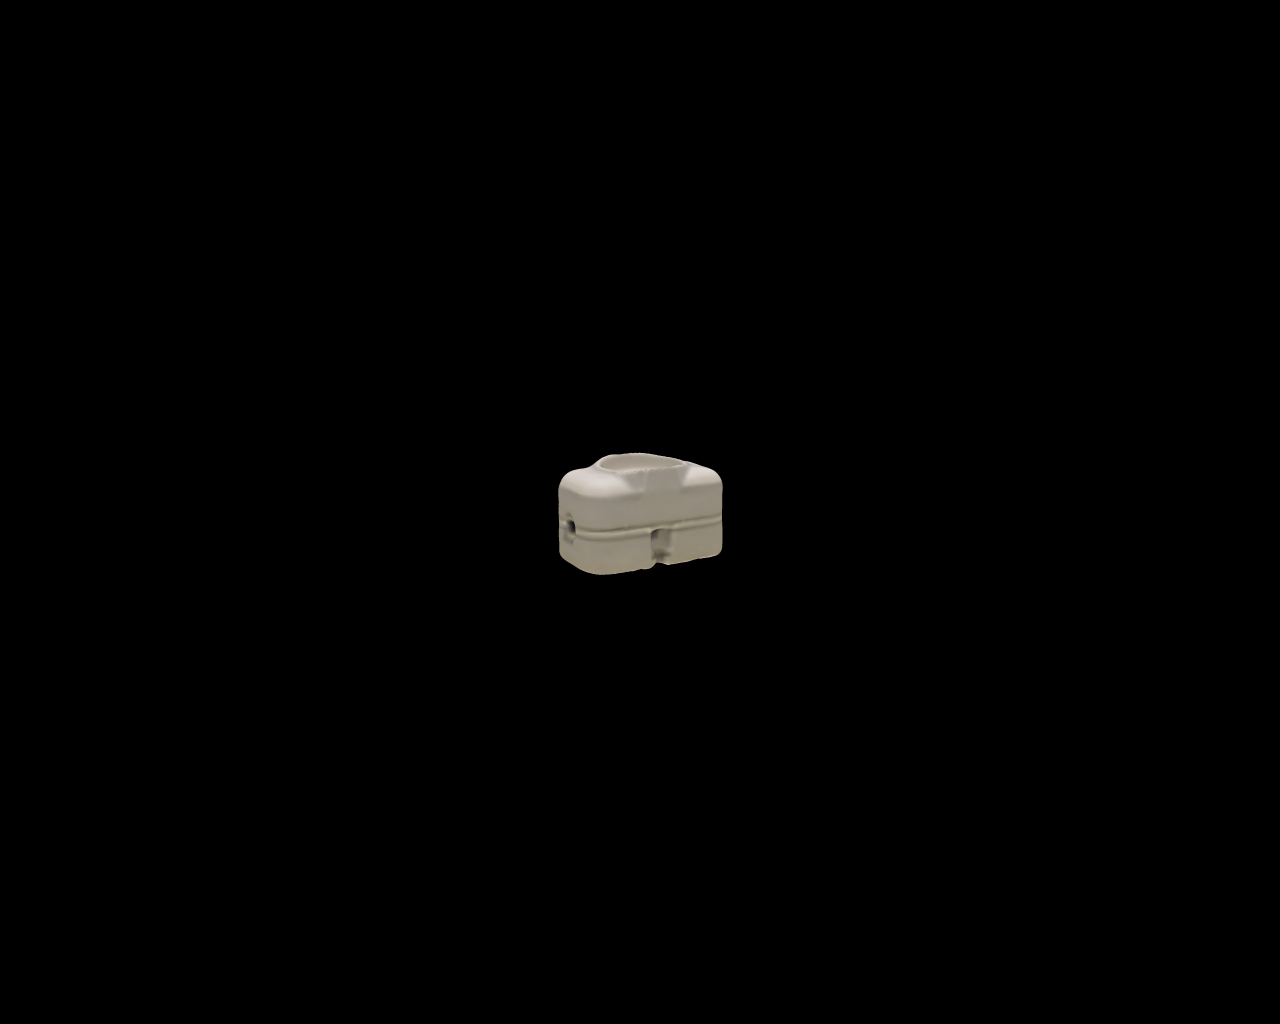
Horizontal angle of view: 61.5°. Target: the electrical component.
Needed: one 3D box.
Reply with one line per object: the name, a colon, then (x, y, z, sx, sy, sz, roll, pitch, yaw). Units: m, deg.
electrical component: (0.001, -0.003, 0.650, 0.095, 0.059, 0.054, -7, 16, -26)
